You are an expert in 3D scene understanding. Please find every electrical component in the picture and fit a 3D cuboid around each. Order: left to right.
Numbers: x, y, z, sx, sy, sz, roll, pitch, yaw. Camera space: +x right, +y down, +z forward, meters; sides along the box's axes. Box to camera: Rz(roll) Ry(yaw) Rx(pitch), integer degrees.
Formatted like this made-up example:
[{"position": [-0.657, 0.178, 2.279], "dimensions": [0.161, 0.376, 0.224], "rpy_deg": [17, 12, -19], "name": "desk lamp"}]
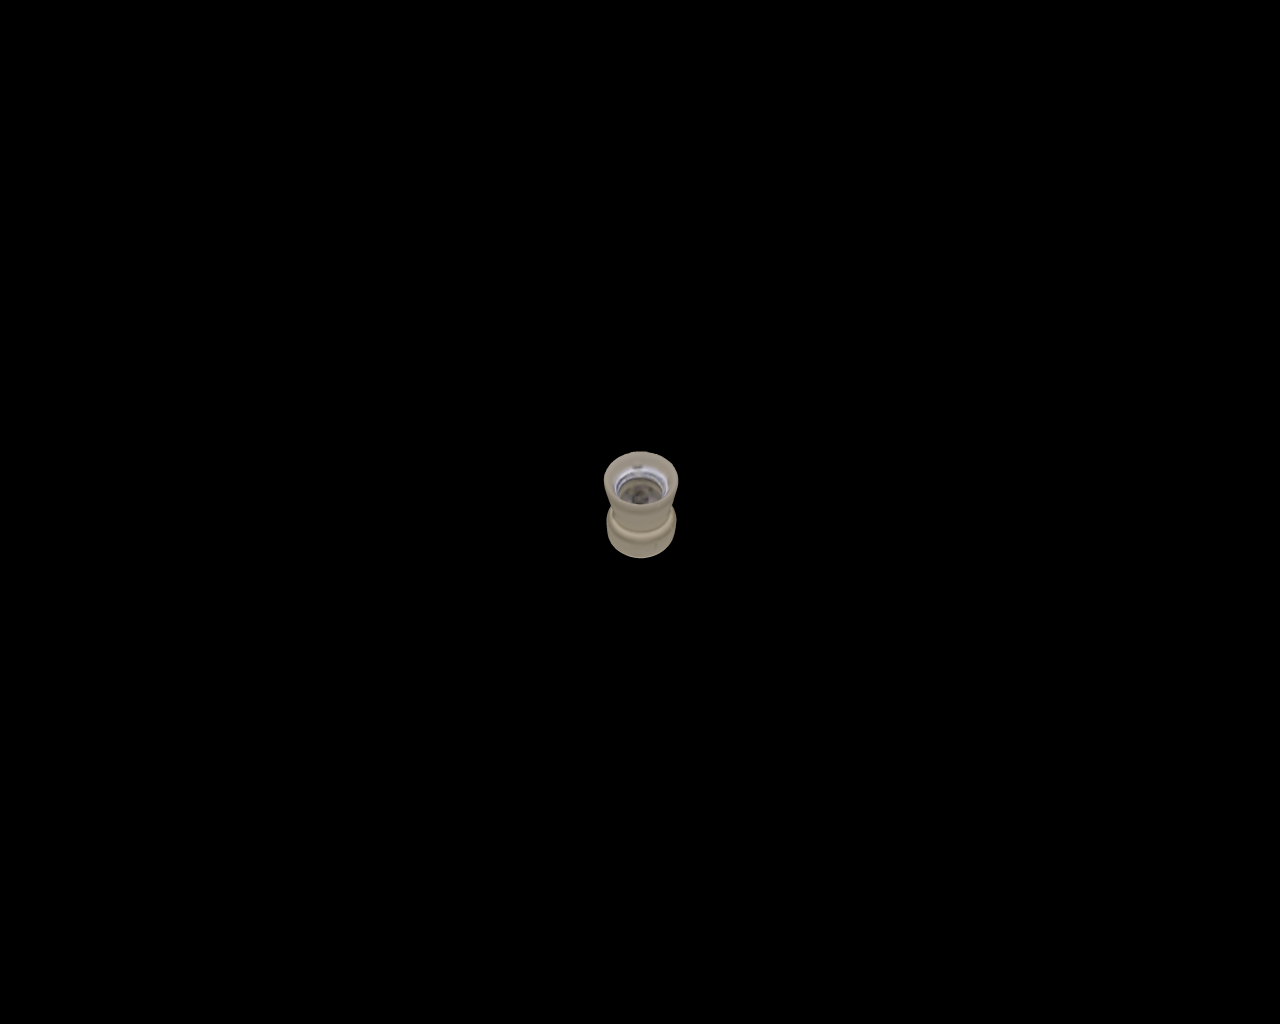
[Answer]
[{"position": [0.001, -0.003, 0.650], "dimensions": [0.045, 0.045, 0.055], "rpy_deg": [0, -40, 0], "name": "electrical component"}]
